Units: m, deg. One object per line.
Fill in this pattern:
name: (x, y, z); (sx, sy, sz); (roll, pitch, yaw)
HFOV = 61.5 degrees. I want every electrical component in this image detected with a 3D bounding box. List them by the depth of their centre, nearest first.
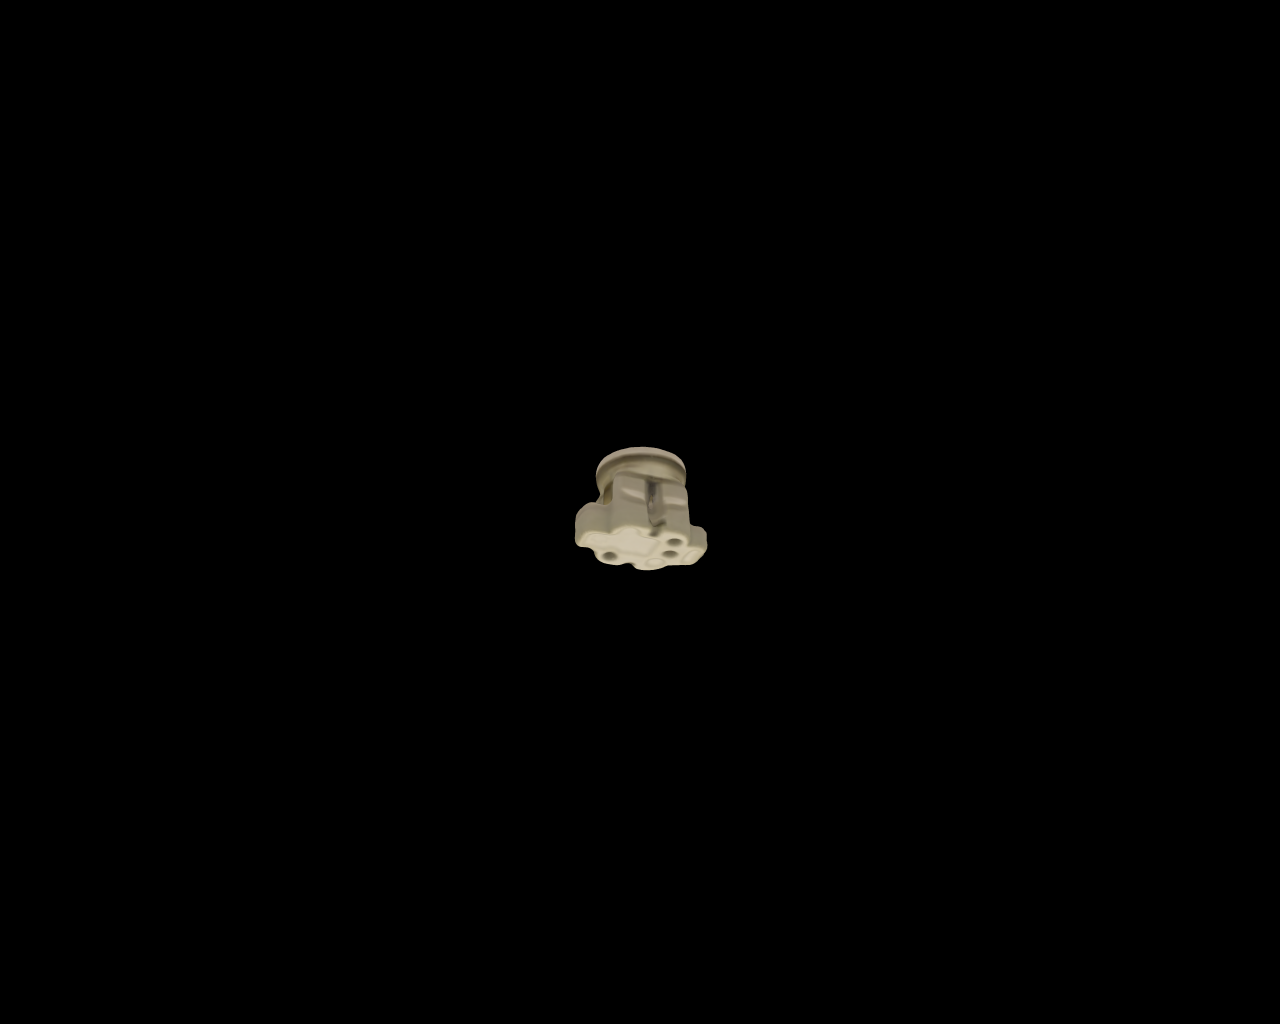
electrical component: (0.001, -0.003, 0.650); (0.078, 0.057, 0.058); (11, -32, -18)
